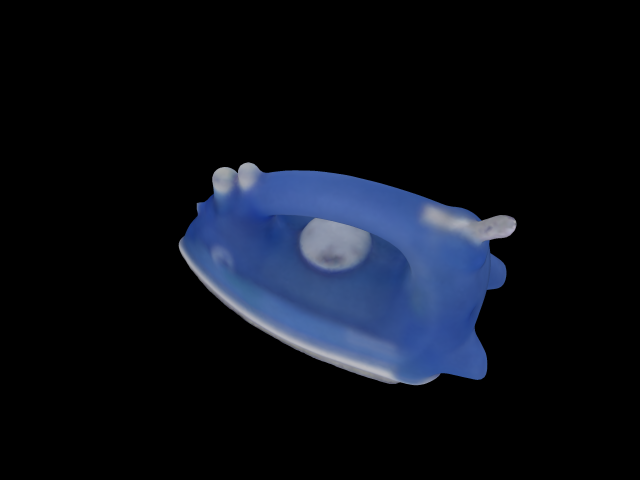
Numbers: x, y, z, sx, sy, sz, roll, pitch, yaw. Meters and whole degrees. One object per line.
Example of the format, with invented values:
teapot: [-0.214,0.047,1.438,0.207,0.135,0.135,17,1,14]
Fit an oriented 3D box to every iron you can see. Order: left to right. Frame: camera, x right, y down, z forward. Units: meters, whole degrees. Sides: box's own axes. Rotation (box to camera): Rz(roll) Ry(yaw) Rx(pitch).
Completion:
iron: [0.004,0.001,0.400,0.258,0.141,0.119,15,55,11]
